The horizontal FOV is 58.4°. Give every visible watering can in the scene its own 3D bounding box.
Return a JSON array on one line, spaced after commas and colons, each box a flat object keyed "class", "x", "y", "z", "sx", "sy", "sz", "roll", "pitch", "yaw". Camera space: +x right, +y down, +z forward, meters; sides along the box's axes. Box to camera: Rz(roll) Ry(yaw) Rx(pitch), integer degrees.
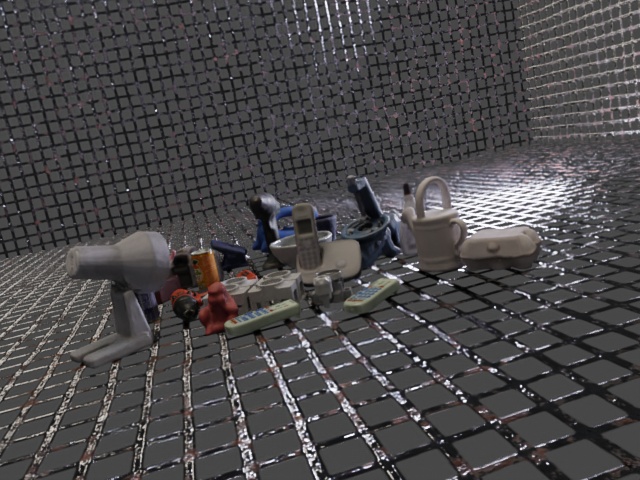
[{"class": "watering can", "x": 0.239, "y": -0.037, "z": 1.215, "sx": 0.172, "sy": 0.194, "sz": 0.101, "roll": -3, "pitch": 13, "yaw": 36}]

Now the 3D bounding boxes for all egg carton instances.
[{"class": "egg carton", "x": 0.358, "y": 0.018, "z": 1.140, "sx": 0.149, "sy": 0.069, "sz": 0.107, "roll": -4, "pitch": 12, "yaw": 33}]

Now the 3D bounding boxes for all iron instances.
[{"class": "iron", "x": -0.078, "y": -0.039, "z": 1.712, "sx": 0.259, "sy": 0.141, "sz": 0.118, "roll": -16, "pitch": 12, "yaw": -25}]

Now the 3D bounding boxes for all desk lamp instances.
[{"class": "desk lamp", "x": -0.375, "y": 0.100, "z": 1.074, "sx": 0.117, "sy": 0.214, "sz": 0.204, "roll": -1, "pitch": 14, "yaw": 43}]

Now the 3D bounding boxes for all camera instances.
[{"class": "camera", "x": -0.327, "y": 0.063, "z": 1.541, "sx": 0.143, "sy": 0.101, "sz": 0.137, "roll": -9, "pitch": 11, "yaw": 11}]

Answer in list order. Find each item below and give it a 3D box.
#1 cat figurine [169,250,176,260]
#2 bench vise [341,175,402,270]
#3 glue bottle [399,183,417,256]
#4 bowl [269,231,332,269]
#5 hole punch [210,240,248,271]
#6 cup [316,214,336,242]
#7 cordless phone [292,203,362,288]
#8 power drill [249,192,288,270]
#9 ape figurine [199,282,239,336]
[{"class": "cat figurine", "x": -0.466, "y": 0.065, "z": 1.627, "sx": 0.128, "sy": 0.118, "sz": 0.067, "roll": -13, "pitch": 11, "yaw": -12}, {"class": "bench vise", "x": 0.116, "y": -0.056, "z": 1.376, "sx": 0.121, "sy": 0.220, "sz": 0.208, "roll": -7, "pitch": 11, "yaw": 22}, {"class": "glue bottle", "x": 0.221, "y": -0.052, "z": 1.374, "sx": 0.078, "sy": 0.173, "sz": 0.037, "roll": -11, "pitch": 11, "yaw": 0}, {"class": "bowl", "x": -0.044, "y": 0.031, "z": 1.485, "sx": 0.167, "sy": 0.075, "sz": 0.167, "roll": -11, "pitch": 10, "yaw": 2}, {"class": "hole punch", "x": -0.259, "y": 0.036, "z": 1.641, "sx": 0.101, "sy": 0.091, "sz": 0.108, "roll": -13, "pitch": 11, "yaw": -10}, {"class": "cup", "x": 0.001, "y": -0.016, "z": 1.633, "sx": 0.091, "sy": 0.095, "sz": 0.118, "roll": -1, "pitch": 15, "yaw": 44}, {"class": "cordless phone", "x": 0.012, "y": 0.005, "z": 1.259, "sx": 0.147, "sy": 0.185, "sz": 0.094, "roll": -10, "pitch": 11, "yaw": 7}, {"class": "power drill", "x": -0.136, "y": -0.031, "z": 1.542, "sx": 0.075, "sy": 0.208, "sz": 0.229, "roll": -11, "pitch": 10, "yaw": 3}, {"class": "ape figurine", "x": -0.190, "y": 0.125, "z": 1.082, "sx": 0.077, "sy": 0.092, "sz": 0.076, "roll": -5, "pitch": 12, "yaw": 30}]
